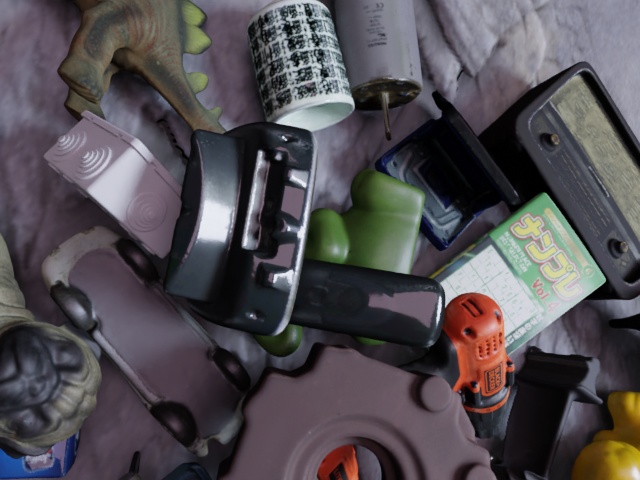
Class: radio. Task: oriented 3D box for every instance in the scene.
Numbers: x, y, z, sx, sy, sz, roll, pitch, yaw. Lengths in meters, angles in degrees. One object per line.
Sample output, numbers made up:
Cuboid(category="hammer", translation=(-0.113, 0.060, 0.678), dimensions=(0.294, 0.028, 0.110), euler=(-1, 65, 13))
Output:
Cuboid(category="radio", translation=(0.277, -0.055, 0.567), dimensions=(0.131, 0.073, 0.229), euler=(-36, 93, -20))

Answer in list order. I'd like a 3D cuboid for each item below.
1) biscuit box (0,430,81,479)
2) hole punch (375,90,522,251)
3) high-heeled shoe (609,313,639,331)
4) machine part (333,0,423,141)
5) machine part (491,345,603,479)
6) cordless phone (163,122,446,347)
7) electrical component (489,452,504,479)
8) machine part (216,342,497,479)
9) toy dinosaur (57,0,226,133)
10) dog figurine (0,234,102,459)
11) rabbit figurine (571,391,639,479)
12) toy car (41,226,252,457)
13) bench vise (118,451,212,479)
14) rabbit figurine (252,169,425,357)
Cuboid(category="biscuit box", translation=(-0.272, 0.126, 0.364), dimensions=(0.203, 0.059, 0.062), euler=(6, 80, -18))
Cuboid(category="hole punch", translation=(0.123, -0.063, 0.514), dimensions=(0.092, 0.116, 0.142), euler=(-39, 91, 23))
Cuboid(category="high-heeled shoe", translation=(0.403, 0.148, 0.540), dimensions=(0.248, 0.145, 0.086), euler=(47, 72, -5))
Cuboid(category="machine part", translation=(0.052, -0.217, 0.516), dimensions=(0.079, 0.079, 0.243), euler=(-2, 82, -19))
Cuboid(category="machine part", translation=(0.212, 0.167, 0.509), dimensions=(0.039, 0.084, 0.139), euler=(46, 65, -34))
Cuboid(category="cordless phone", translation=(-0.001, -0.002, 0.369), dimensions=(0.184, 0.088, 0.146), euler=(9, 86, 6))
Cuboid(category="electrical component", translation=(0.157, 0.238, 0.509), dimensions=(0.094, 0.021, 0.063), euler=(40, 72, -9))
Cuboid(category="machine part", translation=(0.019, 0.154, 0.341), dimensions=(0.179, 0.056, 0.179), euler=(1, 79, -4))
Cuboid(category="toy dinosaur", translation=(-0.210, -0.257, 0.427), dimensions=(0.198, 0.105, 0.471), euler=(-46, 106, -26))
Cuboid(category="dog figurine", translation=(-0.222, 0.036, 0.358), dimensions=(0.190, 0.121, 0.172), euler=(25, 48, -13))
Cuboid(category="rabbit figurine", translation=(0.287, 0.224, 0.502), dimensions=(0.173, 0.122, 0.162), euler=(14, 104, -40))
Cuboid(category="toy car", translation=(-0.131, 0.079, 0.422), dimensions=(0.073, 0.056, 0.201), euler=(-42, 97, -26))
Cuboid(category="bench vise", translation=(-0.055, 0.252, 0.388), dimensions=(0.224, 0.129, 0.240), euler=(-34, 97, -22))
Cuboid(category="rabbit figurine", translation=(-0.014, 0.016, 0.458), dimensions=(0.170, 0.121, 0.159), euler=(14, 84, 3))
